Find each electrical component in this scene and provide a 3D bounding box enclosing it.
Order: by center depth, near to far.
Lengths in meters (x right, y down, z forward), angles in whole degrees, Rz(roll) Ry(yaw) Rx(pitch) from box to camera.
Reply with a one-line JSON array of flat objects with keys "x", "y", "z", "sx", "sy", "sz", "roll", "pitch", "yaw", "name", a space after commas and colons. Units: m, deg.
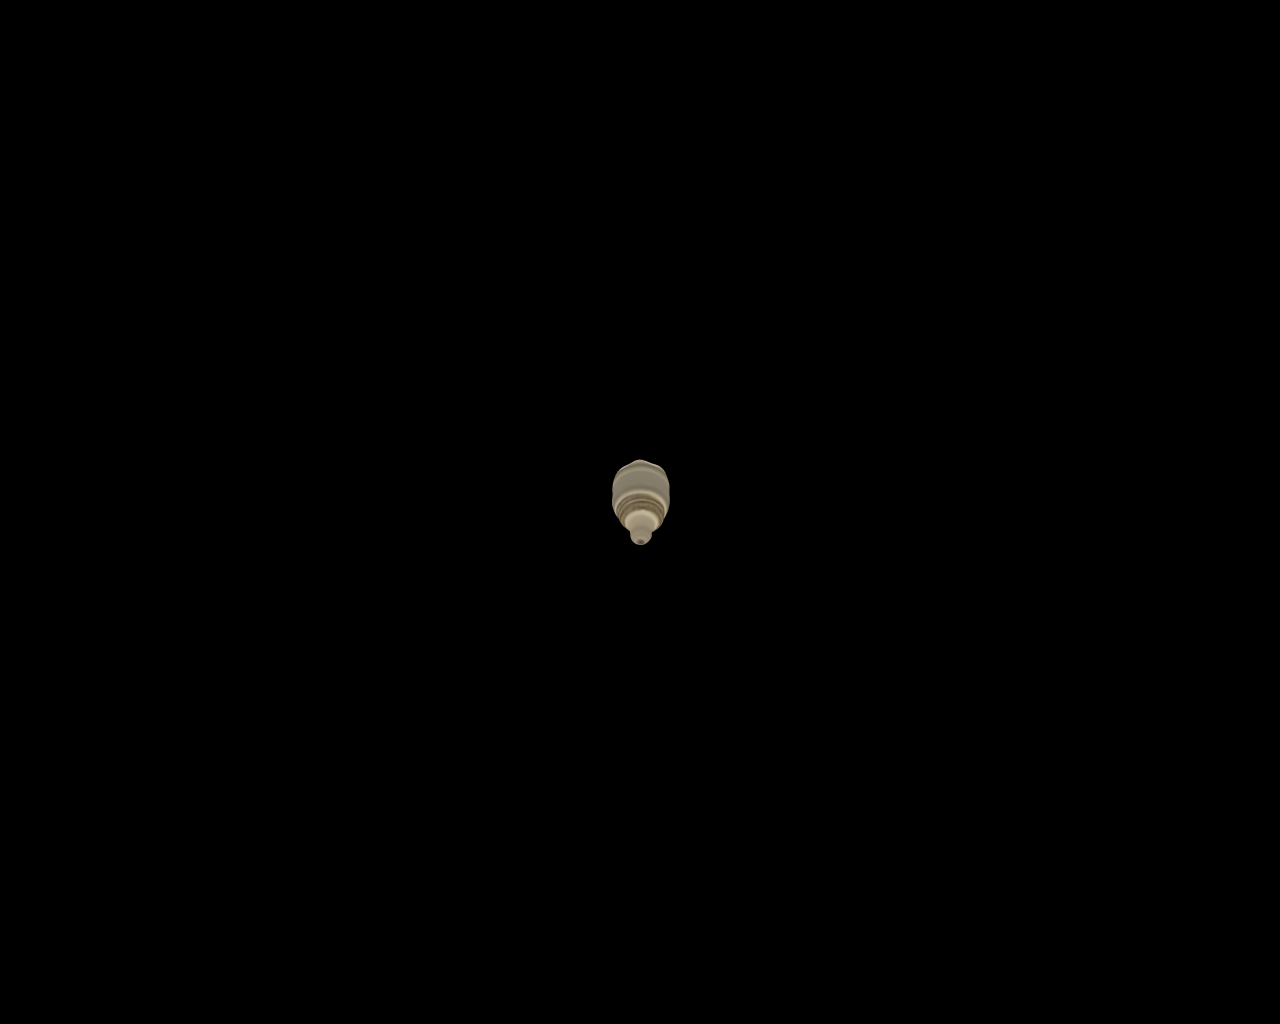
[{"x": 0.001, "y": -0.003, "z": 0.650, "sx": 0.035, "sy": 0.035, "sz": 0.061, "roll": 0, "pitch": 43, "yaw": 0, "name": "electrical component"}]
